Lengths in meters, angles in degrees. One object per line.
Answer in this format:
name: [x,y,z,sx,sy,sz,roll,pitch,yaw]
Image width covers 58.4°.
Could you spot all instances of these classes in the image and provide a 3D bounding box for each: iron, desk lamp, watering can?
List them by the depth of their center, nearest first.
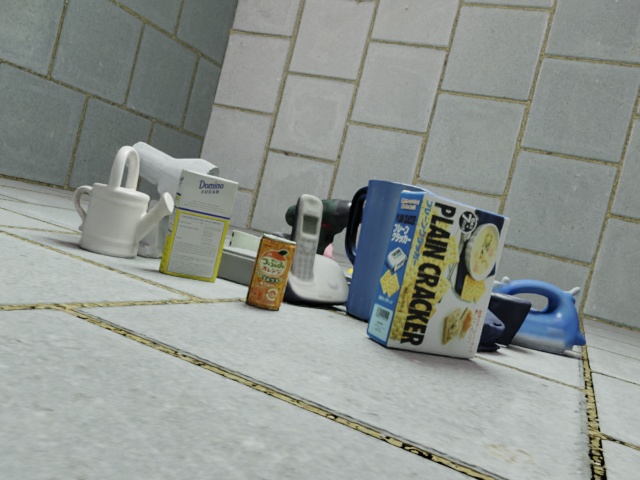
watering can: [-0.351,-0.070,1.029,0.173,0.194,0.100,13,2,-19]
desk lamp: [-0.318,-0.075,1.122,0.203,0.213,0.118,14,2,4]
iron: [0.417,0.142,1.175,0.259,0.141,0.118,13,2,-12]

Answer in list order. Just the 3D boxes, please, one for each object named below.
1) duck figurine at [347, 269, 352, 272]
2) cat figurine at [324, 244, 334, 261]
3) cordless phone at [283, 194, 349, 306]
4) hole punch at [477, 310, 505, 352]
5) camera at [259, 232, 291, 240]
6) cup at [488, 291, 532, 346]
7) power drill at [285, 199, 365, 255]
duck figurine: [0.122,0.087,1.567,0.105,0.086,0.077,13,2,-29]
cat figurine: [0.000,0.045,1.433,0.067,0.118,0.128,14,2,5]
cordless phone: [-0.003,0.021,1.005,0.148,0.185,0.093,12,2,-44]
hole punch: [0.258,0.134,0.976,0.100,0.091,0.109,15,2,43]
camera: [-0.118,0.026,1.364,0.137,0.101,0.142,12,2,-44]
cup: [0.332,0.147,1.079,0.118,0.095,0.091,13,2,-19]
power drill: [0.012,0.005,1.292,0.228,0.208,0.076,15,2,33]
